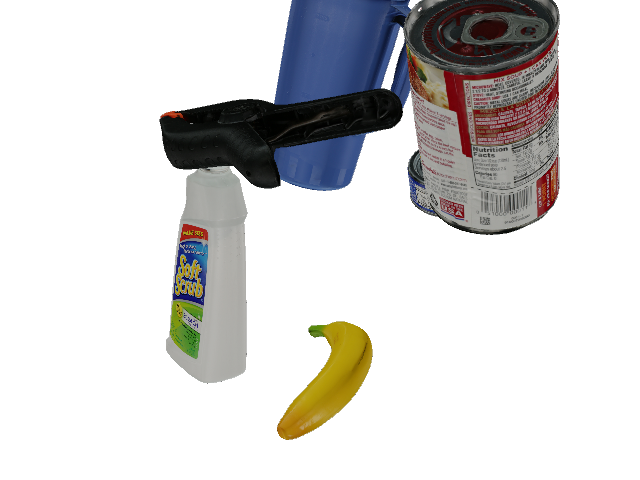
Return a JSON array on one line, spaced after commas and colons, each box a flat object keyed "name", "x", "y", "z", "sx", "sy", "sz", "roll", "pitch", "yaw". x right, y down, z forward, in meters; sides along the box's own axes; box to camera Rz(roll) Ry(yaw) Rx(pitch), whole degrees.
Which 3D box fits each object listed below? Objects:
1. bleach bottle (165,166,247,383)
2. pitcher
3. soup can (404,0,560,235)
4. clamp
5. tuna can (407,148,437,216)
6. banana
[{"name": "bleach bottle", "x": -0.118, "y": 0.020, "z": 1.125, "sx": 0.067, "sy": 0.251, "sz": 0.103, "roll": -13, "pitch": 29, "yaw": -32}, {"name": "pitcher", "x": 0.019, "y": -0.181, "z": 1.233, "sx": 0.145, "sy": 0.243, "sz": 0.149, "roll": 9, "pitch": 23, "yaw": -12}, {"name": "soup can", "x": 0.079, "y": -0.060, "z": 0.501, "sx": 0.068, "sy": 0.068, "sz": 0.102, "roll": 0, "pitch": -44, "yaw": 14}, {"name": "clamp", "x": -0.048, "y": -0.062, "z": 0.656, "sx": 0.172, "sy": 0.039, "sz": 0.120, "roll": -1, "pitch": 18, "yaw": 39}, {"name": "tuna can", "x": 0.122, "y": -0.059, "z": 0.965, "sx": 0.086, "sy": 0.034, "sz": 0.086, "roll": -8, "pitch": 35, "yaw": 5}, {"name": "banana", "x": 0.011, "y": 0.118, "z": 0.951, "sx": 0.070, "sy": 0.037, "sz": 0.197, "roll": -26, "pitch": 14, "yaw": 17}]
